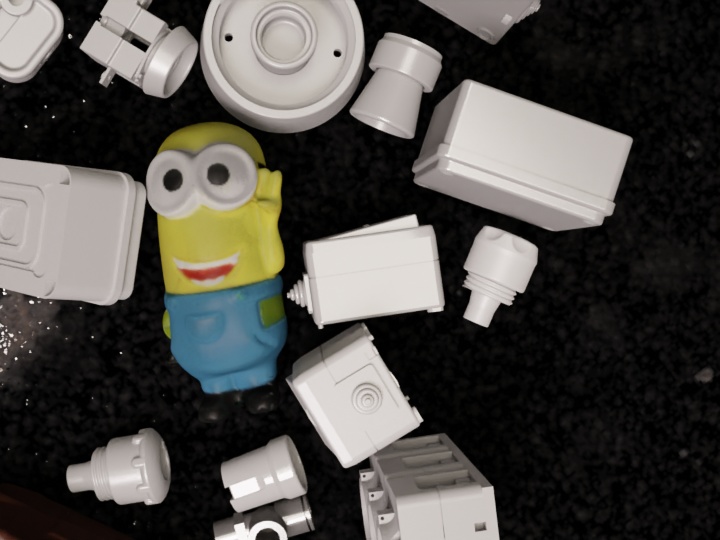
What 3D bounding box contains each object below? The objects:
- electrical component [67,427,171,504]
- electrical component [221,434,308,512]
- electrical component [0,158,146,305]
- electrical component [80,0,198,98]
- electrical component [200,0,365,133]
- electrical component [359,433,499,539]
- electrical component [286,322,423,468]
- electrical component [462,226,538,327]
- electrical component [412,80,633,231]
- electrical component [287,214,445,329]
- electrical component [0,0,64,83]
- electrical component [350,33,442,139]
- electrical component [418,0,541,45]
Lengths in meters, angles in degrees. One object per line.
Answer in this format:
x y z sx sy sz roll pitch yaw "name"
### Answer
-0.155 0.128 0.686 0.062 0.048 0.048 -10 93 3 "electrical component"
-0.062 0.133 0.697 0.046 0.040 0.040 -20 94 3 "electrical component"
-0.188 -0.025 0.642 0.113 0.057 0.078 10 92 37 "electrical component"
-0.136 -0.140 0.676 0.055 0.048 0.066 31 89 2 "electrical component"
-0.048 -0.142 0.675 0.108 0.060 0.108 0 92 -5 "electrical component"
0.039 0.160 0.650 0.062 0.150 0.089 -7 93 -5 "electrical component"
-0.006 0.076 0.646 0.061 0.096 0.061 -31 94 -1 "electrical component"
0.087 0.006 0.701 0.043 0.043 0.062 23 92 -5 "electrical component"
0.096 -0.068 0.666 0.109 0.109 0.056 18 88 -5 "electrical component"
0.000 0.000 0.684 0.096 0.062 0.061 -8 93 -4 "electrical component"
-0.230 -0.160 0.654 0.095 0.059 0.053 38 85 -16 "electrical component"
0.024 -0.118 0.689 0.045 0.045 0.055 22 90 -5 "electrical component"
0.070 -0.192 0.664 0.100 0.100 0.048 30 77 -5 "electrical component"
